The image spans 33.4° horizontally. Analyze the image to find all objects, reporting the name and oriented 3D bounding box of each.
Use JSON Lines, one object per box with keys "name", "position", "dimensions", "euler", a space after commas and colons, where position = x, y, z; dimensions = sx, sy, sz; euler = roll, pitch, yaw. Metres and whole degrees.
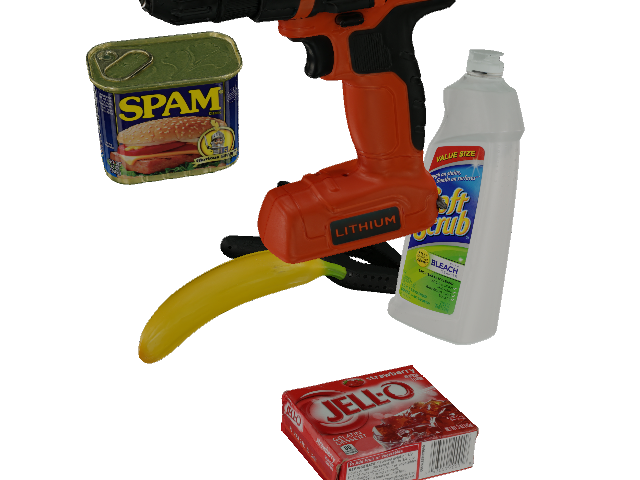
{"name": "clamp", "position": [0.003, 0.011, 1.182], "dimensions": [0.210, 0.036, 0.164], "euler": [27, 36, 17]}
{"name": "power drill", "position": [0.000, -0.082, 0.569], "dimensions": [0.184, 0.188, 0.057], "euler": [-13, 35, -17]}
{"name": "can of meat", "position": [-0.106, -0.090, 0.737], "dimensions": [0.102, 0.084, 0.057], "euler": [-9, 43, -13]}
{"name": "gelatin box", "position": [0.032, 0.105, 0.601], "dimensions": [0.089, 0.030, 0.073], "euler": [-7, 26, -26]}
{"name": "banana", "position": [-0.079, 0.050, 0.883], "dimensions": [0.198, 0.037, 0.069], "euler": [-23, -50, 14]}
{"name": "bleach bottle", "position": [0.122, -0.041, 0.934], "dimensions": [0.067, 0.251, 0.103], "euler": [-12, 25, -43]}
